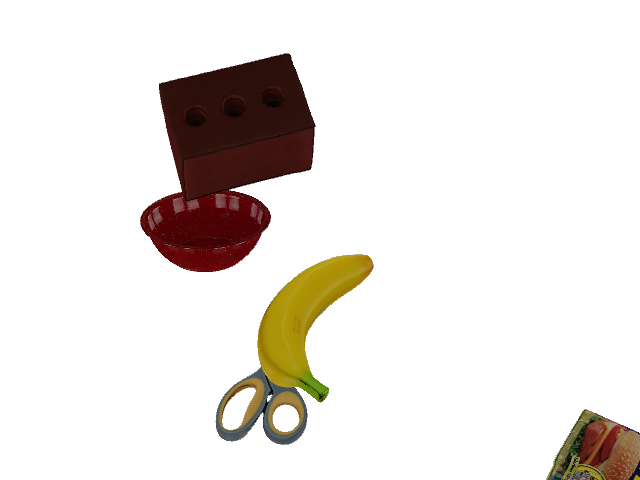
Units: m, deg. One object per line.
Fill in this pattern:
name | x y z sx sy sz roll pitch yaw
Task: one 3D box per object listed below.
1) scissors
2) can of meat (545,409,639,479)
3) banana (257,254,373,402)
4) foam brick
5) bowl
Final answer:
scissors | -0.030 0.128 1.067 0.096 0.016 0.201 22 50 20
can of meat | 0.215 0.180 0.783 0.084 0.057 0.101 23 39 23
banana | -0.009 0.062 0.861 0.069 0.037 0.197 21 34 2
foam brick | -0.048 -0.064 0.606 0.078 0.053 0.051 -16 -22 -8
bowl | -0.143 -0.006 1.333 0.162 0.055 0.162 1 29 -1
